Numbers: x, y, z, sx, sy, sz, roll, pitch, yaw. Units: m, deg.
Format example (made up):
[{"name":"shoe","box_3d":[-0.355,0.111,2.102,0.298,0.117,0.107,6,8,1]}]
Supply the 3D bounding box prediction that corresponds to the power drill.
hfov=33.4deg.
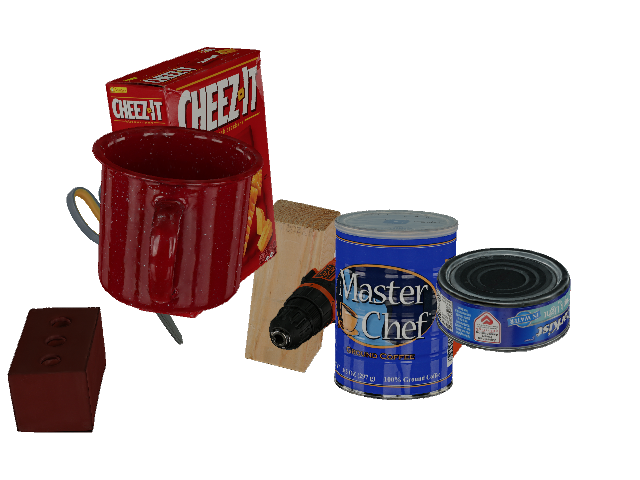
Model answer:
[{"name":"power drill","box_3d":[0.058,0.074,1.118,0.188,0.057,0.184,11,29,24]}]

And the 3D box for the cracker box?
[{"name":"cracker box","box_3d":[-0.110,-0.058,0.990,0.072,0.214,0.164,7,23,26]}]

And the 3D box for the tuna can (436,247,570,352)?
[{"name":"tuna can","box_3d":[0.117,0.036,0.684,0.086,0.034,0.086,-3,24,1]}]

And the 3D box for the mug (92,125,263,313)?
[{"name":"mug","box_3d":[-0.081,-0.007,0.587,0.093,0.081,0.117,5,23,-7]}]

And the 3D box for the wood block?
[{"name":"wood block","box_3d":[-0.039,0.060,1.451,0.090,0.206,0.090,12,21,11]}]

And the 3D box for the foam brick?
[{"name":"foam brick","box_3d":[-0.181,0.089,0.741,0.053,0.051,0.078,-1,31,-3]}]

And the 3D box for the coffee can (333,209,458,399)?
[{"name":"coffee can","box_3d":[0.062,0.051,0.898,0.103,0.140,0.103,0,11,0]}]

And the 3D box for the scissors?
[{"name":"scissors","box_3d":[-0.200,0.014,1.174,0.016,0.201,0.096,-28,21,33]}]
